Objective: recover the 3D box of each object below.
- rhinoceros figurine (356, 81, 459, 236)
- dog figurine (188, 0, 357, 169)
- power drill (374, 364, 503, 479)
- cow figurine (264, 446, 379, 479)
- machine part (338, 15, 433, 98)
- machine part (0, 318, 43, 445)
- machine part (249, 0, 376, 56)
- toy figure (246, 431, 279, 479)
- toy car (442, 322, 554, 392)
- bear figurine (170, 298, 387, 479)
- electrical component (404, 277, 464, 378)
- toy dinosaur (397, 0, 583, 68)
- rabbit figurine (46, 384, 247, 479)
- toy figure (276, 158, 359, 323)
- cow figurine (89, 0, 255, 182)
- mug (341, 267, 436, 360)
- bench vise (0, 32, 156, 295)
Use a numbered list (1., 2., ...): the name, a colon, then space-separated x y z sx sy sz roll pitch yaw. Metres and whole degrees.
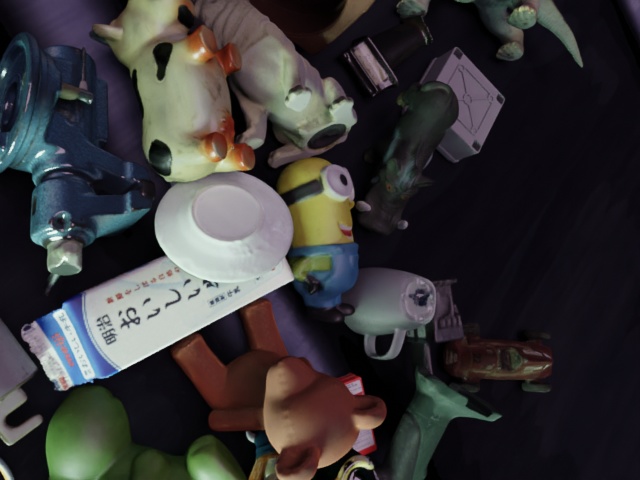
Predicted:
1. rhinoceros figurine: 0.105 -0.094 0.641 0.073 0.112 0.190 26 98 -19
2. dog figurine: -0.052 -0.192 0.595 0.172 0.121 0.190 17 46 -65
3. power drill: 0.112 0.255 0.602 0.232 0.086 0.207 34 92 -30
4. cow figurine: -0.025 0.240 0.468 0.167 0.098 0.068 -33 79 -12
5. machine part: 0.091 -0.246 0.704 0.139 0.039 0.084 -44 96 -24
6. machine part: -0.308 0.060 0.423 0.079 0.079 0.243 -35 101 -27
7. machine part: -0.030 -0.308 0.552 0.201 0.201 0.087 36 66 -19
8. toy figure: -0.041 0.261 0.553 0.064 0.058 0.154 6 78 -47
9. toy car: 0.251 0.161 0.727 0.202 0.053 0.089 10 76 -26
10. bear figurine: -0.043 0.130 0.489 0.120 0.196 0.132 -28 96 -26
11. electrical component: 0.135 0.107 0.658 0.048 0.075 0.119 -4 81 -28
12. toy dinosaur: 0.231 -0.383 0.758 0.404 0.131 0.192 13 78 -33
13. rabbit figurine: -0.175 0.211 0.474 0.170 0.121 0.159 41 72 2
14. toy figure: -0.002 -0.002 0.594 0.089 0.082 0.180 -2 91 -2
15. cow figurine: -0.141 -0.150 0.507 0.085 0.127 0.194 -2 81 -70
16. mug: 0.078 0.080 0.612 0.081 0.107 0.109 18 73 -24
17. bench vise: -0.262 -0.080 0.431 0.240 0.129 0.223 13 69 -44
